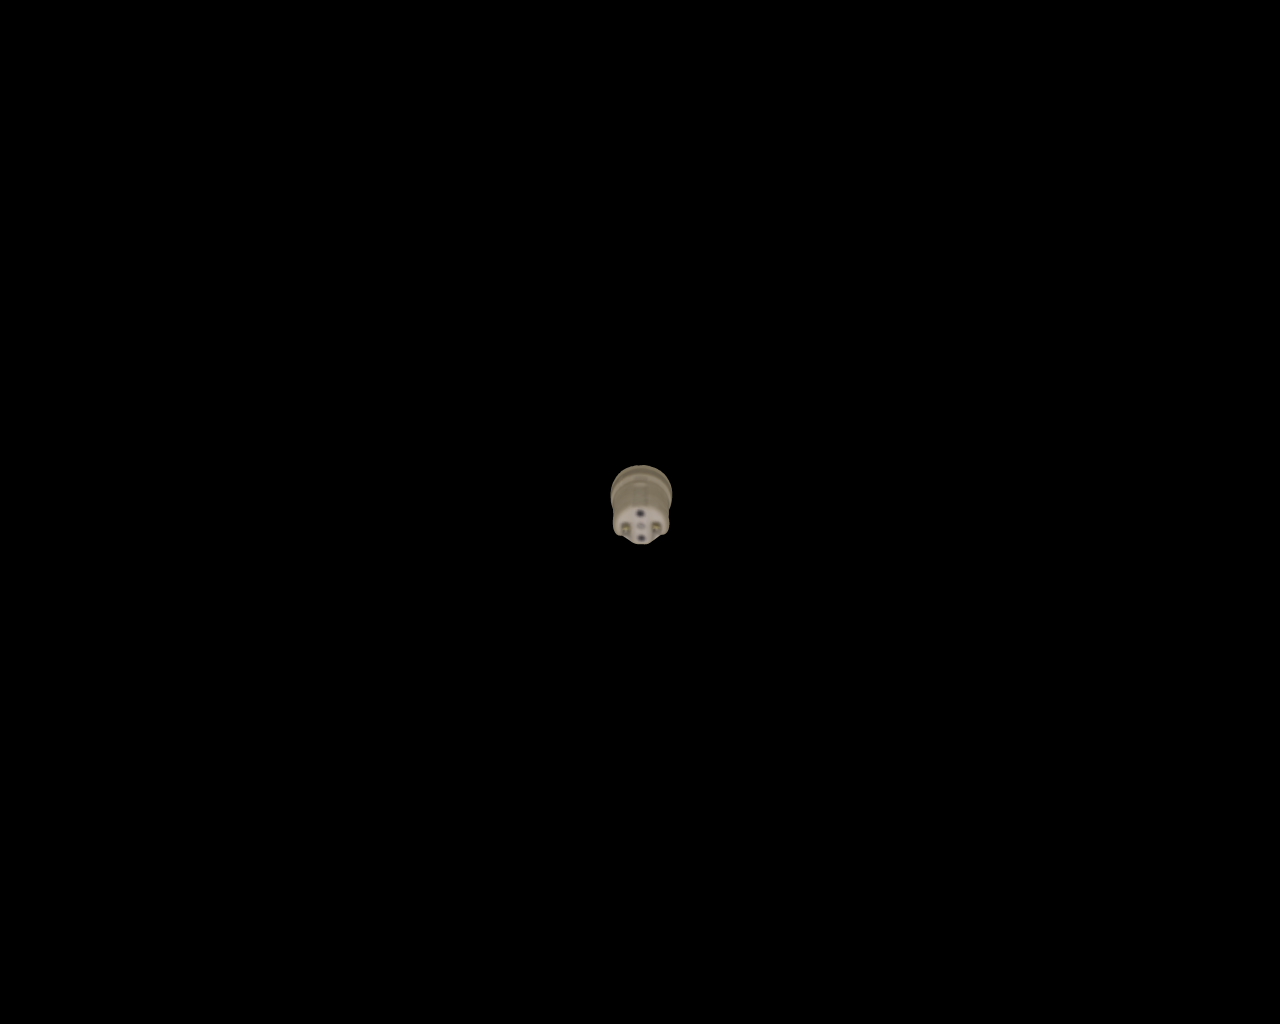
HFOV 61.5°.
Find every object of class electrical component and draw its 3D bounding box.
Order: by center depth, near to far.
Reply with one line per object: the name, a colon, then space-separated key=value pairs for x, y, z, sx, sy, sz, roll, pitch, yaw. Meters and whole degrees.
electrical component: x=0.001 y=-0.003 z=0.650 sx=0.040 sy=0.040 sz=0.046 roll=0 pitch=29 yaw=0
